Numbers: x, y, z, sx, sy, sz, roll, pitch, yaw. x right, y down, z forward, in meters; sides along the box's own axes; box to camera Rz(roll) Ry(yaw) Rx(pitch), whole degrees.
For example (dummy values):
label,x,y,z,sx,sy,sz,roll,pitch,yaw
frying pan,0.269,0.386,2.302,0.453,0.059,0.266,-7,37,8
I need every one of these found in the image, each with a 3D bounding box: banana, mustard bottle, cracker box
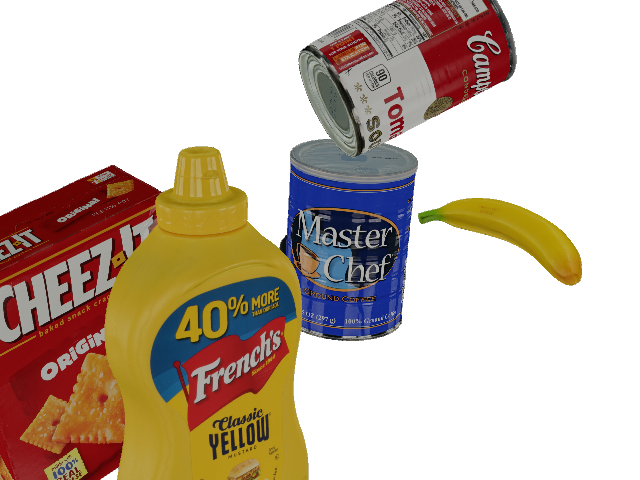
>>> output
label,x,y,z,sx,sy,sz,roll,pitch,yaw
banana,0.187,-0.005,1.036,0.069,0.037,0.198,-39,38,-24
mustard bottle,-0.052,0.051,0.496,0.096,0.192,0.058,-14,22,-35
cracker box,-0.181,0.077,0.780,0.072,0.214,0.163,26,42,37

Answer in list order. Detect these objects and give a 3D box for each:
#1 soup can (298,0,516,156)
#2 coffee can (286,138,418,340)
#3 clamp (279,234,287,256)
label,x,y,z,sx,sy,sz,roll,pitch,yaw
soup can,0.047,-0.098,0.593,0.102,0.068,0.068,-28,6,-11
coffee can,0.022,-0.003,0.875,0.103,0.140,0.103,3,21,-1
clamp,0.016,-0.008,1.197,0.120,0.039,0.171,-3,37,27
